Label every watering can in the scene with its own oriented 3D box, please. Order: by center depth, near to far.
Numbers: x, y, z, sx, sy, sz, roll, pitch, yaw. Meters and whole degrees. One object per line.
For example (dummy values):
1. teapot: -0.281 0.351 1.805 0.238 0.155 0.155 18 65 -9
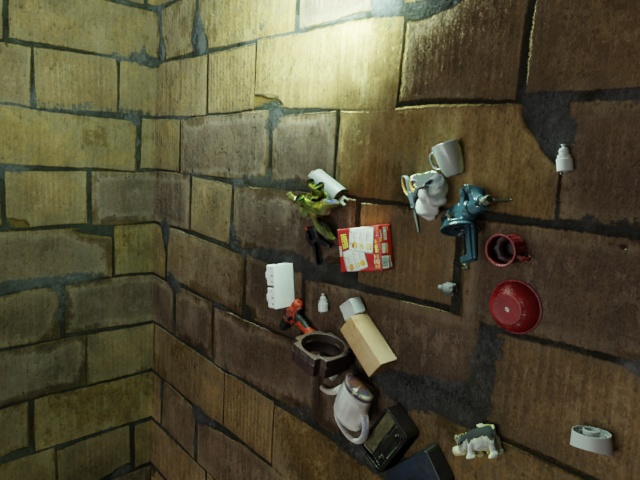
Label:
1. watering can: 0.100 0.605 1.971 0.104 0.221 0.353 10 20 -31

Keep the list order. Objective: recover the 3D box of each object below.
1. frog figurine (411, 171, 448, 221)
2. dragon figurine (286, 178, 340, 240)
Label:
1. frog figurine: 0.359 -0.135 1.652 0.123 0.157 0.139 -31 26 -9
2. dragon figurine: 0.006 -0.100 1.995 0.123 0.238 0.415 -38 31 -12
